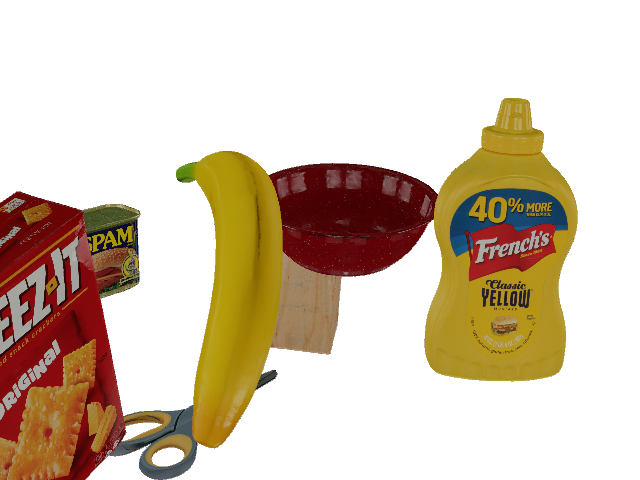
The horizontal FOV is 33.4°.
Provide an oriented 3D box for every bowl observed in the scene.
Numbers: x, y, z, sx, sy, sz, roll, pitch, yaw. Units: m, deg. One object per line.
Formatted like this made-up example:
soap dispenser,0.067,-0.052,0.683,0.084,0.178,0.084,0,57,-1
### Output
bowl,0.020,-0.013,0.908,0.162,0.055,0.162,2,24,-1

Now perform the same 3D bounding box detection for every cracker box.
cracker box,-0.219,0.100,0.744,0.072,0.214,0.164,14,37,24

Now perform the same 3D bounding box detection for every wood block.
wood block,-0.018,0.032,1.389,0.090,0.206,0.090,6,23,4

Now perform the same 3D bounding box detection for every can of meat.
can of meat,-0.243,0.014,1.147,0.058,0.084,0.101,18,25,40

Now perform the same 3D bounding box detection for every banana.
banana,-0.047,0.015,0.583,0.037,0.198,0.070,19,-48,-28

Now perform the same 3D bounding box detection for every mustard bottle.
mustard bottle,0.125,-0.001,0.730,0.096,0.192,0.058,2,16,-1

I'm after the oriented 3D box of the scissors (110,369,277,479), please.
scissors,-0.103,0.168,0.978,0.201,0.016,0.096,-12,33,-31
